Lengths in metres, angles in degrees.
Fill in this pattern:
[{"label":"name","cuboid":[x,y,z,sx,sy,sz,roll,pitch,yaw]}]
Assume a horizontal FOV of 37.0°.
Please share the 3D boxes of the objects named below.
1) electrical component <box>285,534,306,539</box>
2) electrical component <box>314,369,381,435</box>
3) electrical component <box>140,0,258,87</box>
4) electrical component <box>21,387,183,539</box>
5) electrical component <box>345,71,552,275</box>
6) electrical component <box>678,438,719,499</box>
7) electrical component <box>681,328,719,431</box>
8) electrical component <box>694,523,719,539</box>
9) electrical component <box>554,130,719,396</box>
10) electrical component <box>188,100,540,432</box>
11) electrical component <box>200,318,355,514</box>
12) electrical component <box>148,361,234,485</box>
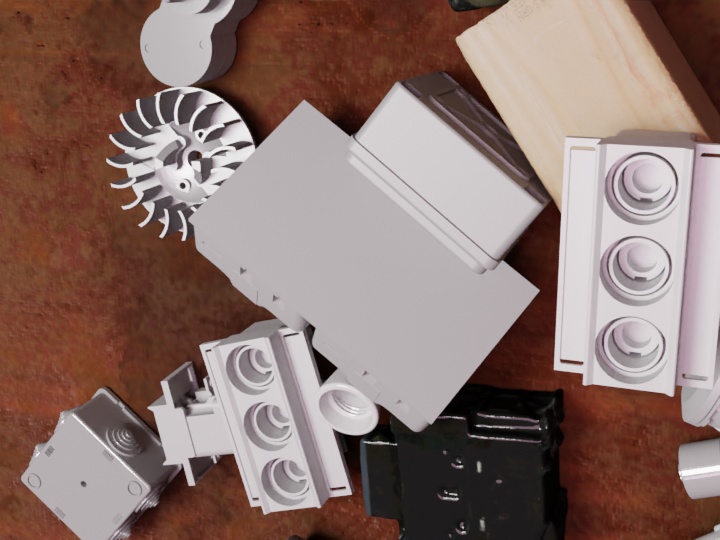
[{"label":"electrical component","cuboid":[-0.059,0.240,0.766,0.060,0.108,0.108,32,113,15]},{"label":"electrical component","cuboid":[0.001,0.072,0.715,0.044,0.065,0.044,12,129,15]},{"label":"electrical component","cuboid":[-0.101,-0.180,0.676,0.052,0.074,0.138,30,113,10]},{"label":"electrical component","cuboid":[-0.199,0.154,0.821,0.100,0.048,0.099,43,115,4]},{"label":"electrical component","cuboid":[0.059,-0.061,0.633,0.109,0.109,0.056,41,112,5]},{"label":"electrical component","cuboid":[0.230,0.119,0.660,0.065,0.044,0.044,-16,99,28]},{"label":"electrical component","cuboid":[0.223,0.059,0.624,0.051,0.080,0.080,23,112,7]},{"label":"electrical component","cuboid":[0.222,0.191,0.682,0.062,0.048,0.048,-35,91,32]},{"label":"electrical component","cuboid":[0.143,-0.007,0.542,0.079,0.063,0.121,6,108,20]},{"label":"electrical component","cuboid":[0.000,0.000,0.667,0.186,0.060,0.105,40,72,6]},{"label":"electrical component","cuboid":[-0.052,0.097,0.744,0.079,0.063,0.121,-12,101,23]},{"label":"electrical component","cuboid":[-0.112,0.110,0.781,0.064,0.042,0.081,-8,103,20]}]
